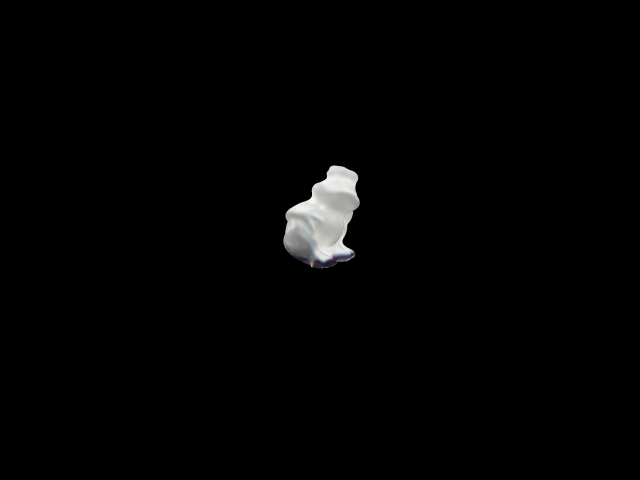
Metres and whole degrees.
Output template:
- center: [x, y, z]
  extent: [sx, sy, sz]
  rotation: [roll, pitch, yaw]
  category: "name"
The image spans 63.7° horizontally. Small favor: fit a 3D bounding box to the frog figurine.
- center: [0.003, -0.043, 0.850]
  extent: [0.138, 0.159, 0.123]
  rotation: [-5, 7, -39]
  category: "frog figurine"
